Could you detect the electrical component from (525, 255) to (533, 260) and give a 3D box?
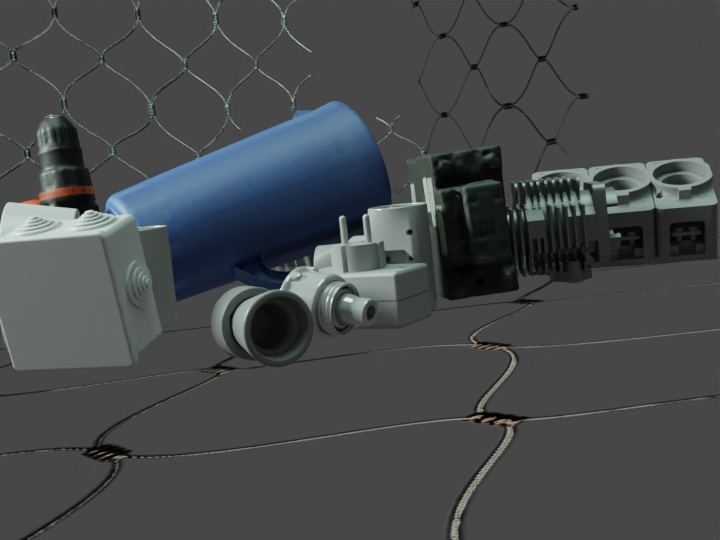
[{"bbox_3d":[0.191,-0.035,1.028,0.066,0.047,0.076,-5,6,5],"label":"electrical component"}]

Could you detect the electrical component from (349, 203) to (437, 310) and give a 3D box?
[{"bbox_3d":[0.015,-0.008,0.792,0.079,0.077,0.043,-3,7,28],"label":"electrical component"}]

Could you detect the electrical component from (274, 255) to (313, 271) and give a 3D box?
[{"bbox_3d":[-0.050,-0.026,1.116,0.076,0.047,0.083,-23,15,-37],"label":"electrical component"}]

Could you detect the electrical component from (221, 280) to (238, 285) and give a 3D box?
[{"bbox_3d":[-0.148,-0.003,1.094,0.046,0.040,0.040,-8,3,42],"label":"electrical component"}]

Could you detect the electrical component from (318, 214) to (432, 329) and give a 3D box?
[{"bbox_3d":[0.000,0.000,0.740,0.083,0.075,0.047,-2,7,30],"label":"electrical component"}]

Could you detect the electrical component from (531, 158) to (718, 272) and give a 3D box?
[{"bbox_3d":[0.227,-0.052,0.936,0.150,0.061,0.089,-4,31,11],"label":"electrical component"}]

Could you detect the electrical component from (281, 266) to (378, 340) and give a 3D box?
[{"bbox_3d":[-0.018,0.024,0.688,0.062,0.048,0.048,7,12,34],"label":"electrical component"}]

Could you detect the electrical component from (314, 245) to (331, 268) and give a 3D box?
[{"bbox_3d":[0.000,0.000,0.893,0.077,0.043,0.079,-5,6,11],"label":"electrical component"}]

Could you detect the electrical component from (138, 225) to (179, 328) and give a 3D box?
[{"bbox_3d":[-0.176,0.005,0.848,0.044,0.077,0.079,-9,7,-29],"label":"electrical component"}]

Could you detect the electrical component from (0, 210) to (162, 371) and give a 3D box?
[{"bbox_3d":[-0.180,0.013,0.681,0.100,0.099,0.048,-4,19,18],"label":"electrical component"}]

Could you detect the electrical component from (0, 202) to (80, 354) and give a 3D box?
[{"bbox_3d":[-0.220,0.005,0.771,0.060,0.108,0.108,-1,5,-10],"label":"electrical component"}]

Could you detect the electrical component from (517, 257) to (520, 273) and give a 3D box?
[{"bbox_3d":[0.117,-0.013,0.927,0.040,0.040,0.046,-7,12,-8],"label":"electrical component"}]

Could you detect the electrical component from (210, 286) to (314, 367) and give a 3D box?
[{"bbox_3d":[-0.059,0.032,0.636,0.045,0.045,0.055,-9,7,-29],"label":"electrical component"}]
